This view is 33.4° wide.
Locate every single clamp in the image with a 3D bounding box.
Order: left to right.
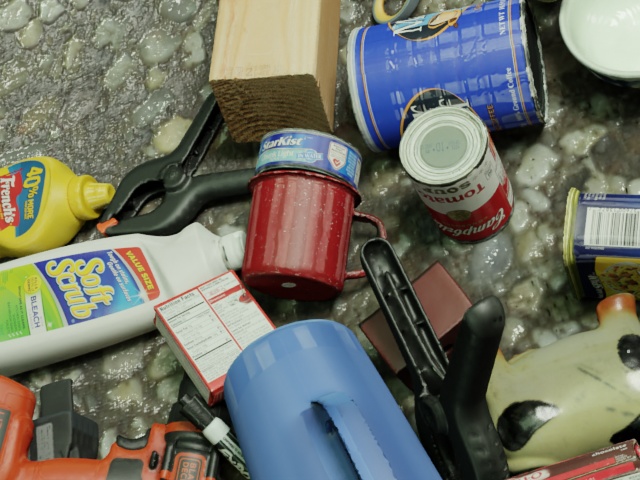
[{"bbox_3d":[-0.114,-0.046,0.938,0.171,0.039,0.120,-44,54,-3],"label":"clamp"},{"bbox_3d":[0.089,0.106,0.695,0.036,0.210,0.165,-20,13,-16],"label":"clamp"}]

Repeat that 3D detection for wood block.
[{"bbox_3d":[-0.033,-0.196,0.928,0.090,0.091,0.206,-2,60,11],"label":"wood block"}]

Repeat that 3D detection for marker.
[{"bbox_3d":[-0.060,0.159,0.791,0.121,0.020,0.020,45,87,-1],"label":"marker"}]

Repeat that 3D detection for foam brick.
[{"bbox_3d":[0.079,0.065,0.795,0.078,0.053,0.051,-40,57,2],"label":"foam brick"}]

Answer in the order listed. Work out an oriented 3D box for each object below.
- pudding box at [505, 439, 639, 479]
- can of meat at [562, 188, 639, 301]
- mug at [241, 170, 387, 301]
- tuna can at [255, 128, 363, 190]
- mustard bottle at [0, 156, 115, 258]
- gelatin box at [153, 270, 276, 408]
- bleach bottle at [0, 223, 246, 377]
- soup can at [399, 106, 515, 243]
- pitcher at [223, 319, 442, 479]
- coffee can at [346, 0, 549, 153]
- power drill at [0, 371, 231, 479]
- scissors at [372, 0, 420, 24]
[{"bbox_3d":[0.173,0.189,0.665,0.090,0.113,0.039,-20,17,13],"label":"pudding box"},{"bbox_3d":[0.217,0.006,0.737,0.084,0.102,0.057,3,68,21],"label":"can of meat"},{"bbox_3d":[-0.006,0.001,0.846,0.117,0.093,0.081,7,72,1],"label":"mug"},{"bbox_3d":[-0.010,-0.057,0.870,0.086,0.086,0.033,1,68,23],"label":"tuna can"},{"bbox_3d":[-0.275,-0.028,0.984,0.192,0.058,0.096,-8,61,19],"label":"mustard bottle"},{"bbox_3d":[-0.077,0.075,0.831,0.073,0.030,0.089,-27,63,-25],"label":"gelatin box"},{"bbox_3d":[-0.178,0.037,0.910,0.251,0.068,0.102,-18,67,12],"label":"bleach bottle"},{"bbox_3d":[0.105,-0.049,0.808,0.069,0.102,0.068,-9,63,18],"label":"soup can"},{"bbox_3d":[0.020,0.167,0.712,0.149,0.144,0.243,-48,48,23],"label":"pitcher"},{"bbox_3d":[0.103,-0.131,0.848,0.140,0.102,0.103,-8,63,19],"label":"coffee can"},{"bbox_3d":[-0.163,0.155,0.815,0.187,0.057,0.184,8,58,0],"label":"power drill"},{"bbox_3d":[0.100,-0.258,0.919,0.202,0.016,0.096,-28,69,37],"label":"scissors"}]
